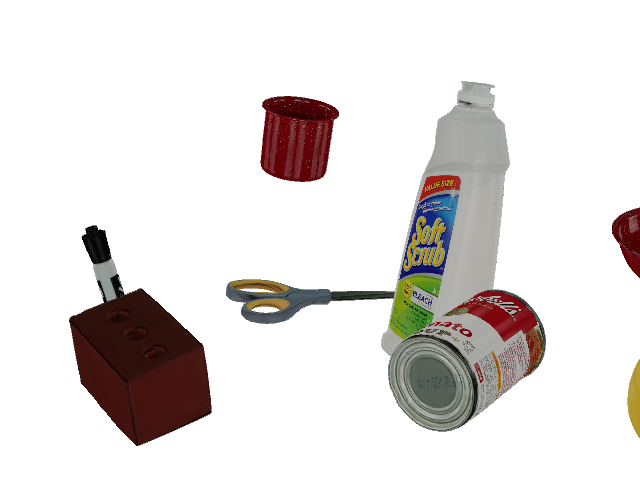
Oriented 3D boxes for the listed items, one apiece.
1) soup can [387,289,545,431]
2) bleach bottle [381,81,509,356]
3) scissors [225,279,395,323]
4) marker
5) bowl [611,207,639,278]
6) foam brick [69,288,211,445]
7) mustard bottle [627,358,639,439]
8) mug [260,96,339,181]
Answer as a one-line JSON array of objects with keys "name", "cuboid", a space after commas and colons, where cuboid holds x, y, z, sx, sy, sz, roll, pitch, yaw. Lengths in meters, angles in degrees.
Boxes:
[{"name": "soup can", "cuboid": [0.099, 0.080, 0.723, 0.069, 0.068, 0.102, 0, 15, 38]}, {"name": "bleach bottle", "cuboid": [0.113, -0.011, 0.920, 0.068, 0.251, 0.103, 0, 15, -26]}, {"name": "scissors", "cuboid": [-0.006, 0.071, 1.189, 0.201, 0.016, 0.096, 5, 24, -2]}, {"name": "marker", "cuboid": [-0.164, 0.045, 0.850, 0.020, 0.121, 0.020, -13, 18, 4]}, {"name": "bowl", "cuboid": [0.395, 0.017, 1.153, 0.162, 0.055, 0.162, 0, 26, 0]}, {"name": "foam brick", "cuboid": [-0.109, 0.075, 0.644, 0.052, 0.051, 0.078, -22, 38, -31]}, {"name": "mustard bottle", "cuboid": [0.220, 0.098, 0.575, 0.096, 0.058, 0.191, -6, 35, -2]}, {"name": "mug", "cuboid": [-0.023, -0.125, 1.299, 0.093, 0.081, 0.117, 17, 25, 20]}]
